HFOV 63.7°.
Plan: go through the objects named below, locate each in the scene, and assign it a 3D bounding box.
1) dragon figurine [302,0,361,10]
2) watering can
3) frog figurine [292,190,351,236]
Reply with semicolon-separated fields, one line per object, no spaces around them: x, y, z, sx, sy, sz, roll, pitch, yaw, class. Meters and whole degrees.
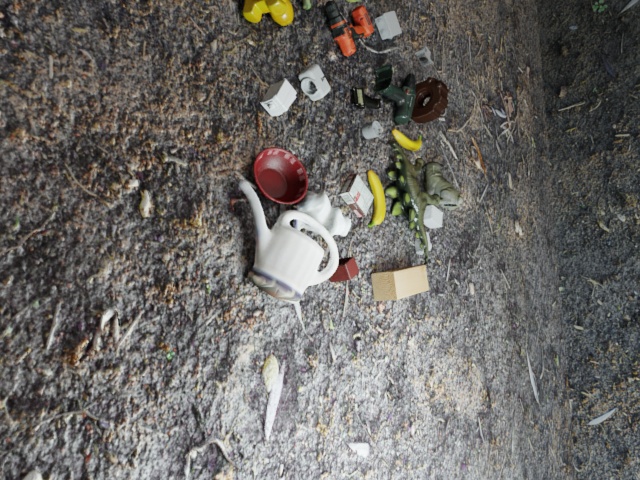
-0.021;-0.816;1.499;0.406;0.242;0.124;29;66;-44;dragon figurine
-0.105;0.018;1.280;0.344;0.104;0.227;34;73;-24;watering can
0.004;-0.070;1.399;0.125;0.159;0.134;-95;-173;-54;frog figurine
